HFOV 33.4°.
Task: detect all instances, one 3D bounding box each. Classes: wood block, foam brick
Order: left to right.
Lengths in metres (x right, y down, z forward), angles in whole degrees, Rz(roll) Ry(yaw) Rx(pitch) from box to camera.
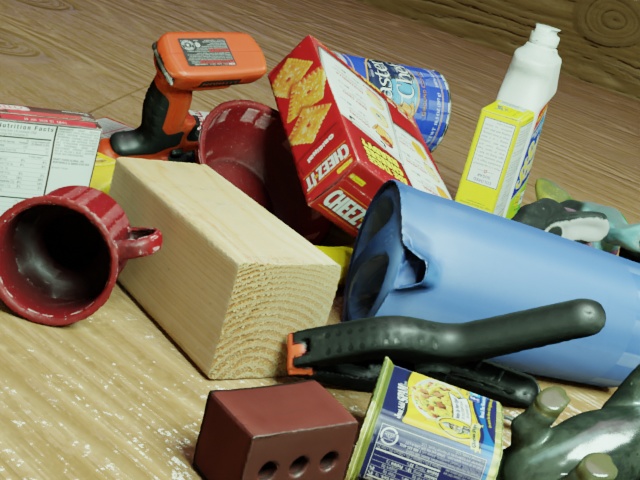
[{"bbox_3d":[-0.084,0.016,0.817,0.090,0.091,0.206,2,22,-36],"label":"wood block"},{"bbox_3d":[-0.026,0.119,0.621,0.078,0.053,0.051,-1,24,-38],"label":"foam brick"}]

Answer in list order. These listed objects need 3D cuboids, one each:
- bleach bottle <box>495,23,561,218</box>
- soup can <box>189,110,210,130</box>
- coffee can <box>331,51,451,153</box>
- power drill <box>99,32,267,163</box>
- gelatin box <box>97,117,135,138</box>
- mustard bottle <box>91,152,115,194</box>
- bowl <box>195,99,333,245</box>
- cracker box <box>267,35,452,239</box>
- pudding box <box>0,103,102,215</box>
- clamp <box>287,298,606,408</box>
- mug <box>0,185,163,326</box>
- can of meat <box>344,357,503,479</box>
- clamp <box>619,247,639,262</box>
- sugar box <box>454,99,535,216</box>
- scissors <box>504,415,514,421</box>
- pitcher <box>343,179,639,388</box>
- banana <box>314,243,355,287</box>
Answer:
[{"bbox_3d":[0.206,-0.109,1.158,0.068,0.251,0.102,22,19,19],"label":"bleach bottle"},{"bbox_3d":[-0.121,-0.109,1.196,0.102,0.068,0.069,4,21,-29],"label":"soup can"},{"bbox_3d":[0.063,-0.154,1.217,0.140,0.103,0.103,5,21,-29],"label":"coffee can"},{"bbox_3d":[-0.123,-0.123,1.061,0.184,0.188,0.057,-9,59,-35],"label":"power drill"},{"bbox_3d":[-0.226,-0.104,1.158,0.073,0.030,0.089,21,19,13],"label":"gelatin box"},{"bbox_3d":[-0.248,-0.067,0.986,0.192,0.058,0.096,24,21,27],"label":"mustard bottle"},{"bbox_3d":[-0.063,-0.051,1.015,0.161,0.055,0.162,24,51,-32],"label":"bowl"},{"bbox_3d":[0.042,-0.079,1.020,0.164,0.072,0.214,33,26,-35],"label":"cracker box"},{"bbox_3d":[-0.233,-0.051,0.861,0.089,0.113,0.039,4,25,-31],"label":"pudding box"},{"bbox_3d":[0.084,0.077,0.741,0.209,0.165,0.036,5,61,-11],"label":"clamp"},{"bbox_3d":[-0.172,0.004,0.773,0.117,0.093,0.081,-8,13,5],"label":"mug"},{"bbox_3d":[0.067,0.125,0.671,0.084,0.057,0.102,18,18,5],"label":"can of meat"},{"bbox_3d":[0.354,0.028,1.126,0.039,0.120,0.171,-26,18,-5],"label":"clamp"},{"bbox_3d":[0.162,-0.046,1.060,0.048,0.176,0.093,22,19,15],"label":"sugar box"},{"bbox_3d":[0.236,0.158,0.773,0.202,0.016,0.096,24,18,25],"label":"scissors"},{"bbox_3d":[0.145,0.043,0.882,0.242,0.145,0.149,15,43,-12],"label":"pitcher"},{"bbox_3d":[-0.002,0.014,0.949,0.197,0.037,0.070,9,41,-41],"label":"banana"}]
